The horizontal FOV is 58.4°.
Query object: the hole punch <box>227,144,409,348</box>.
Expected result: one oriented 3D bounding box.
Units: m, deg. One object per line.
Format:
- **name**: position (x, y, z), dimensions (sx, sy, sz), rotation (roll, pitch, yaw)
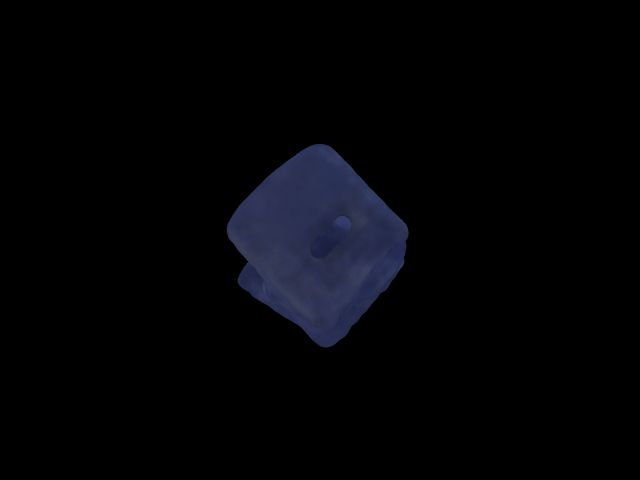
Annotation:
- **hole punch**: position (0.004, 0.001, 0.400), dimensions (0.101, 0.091, 0.109), rotation (33, 61, 21)
